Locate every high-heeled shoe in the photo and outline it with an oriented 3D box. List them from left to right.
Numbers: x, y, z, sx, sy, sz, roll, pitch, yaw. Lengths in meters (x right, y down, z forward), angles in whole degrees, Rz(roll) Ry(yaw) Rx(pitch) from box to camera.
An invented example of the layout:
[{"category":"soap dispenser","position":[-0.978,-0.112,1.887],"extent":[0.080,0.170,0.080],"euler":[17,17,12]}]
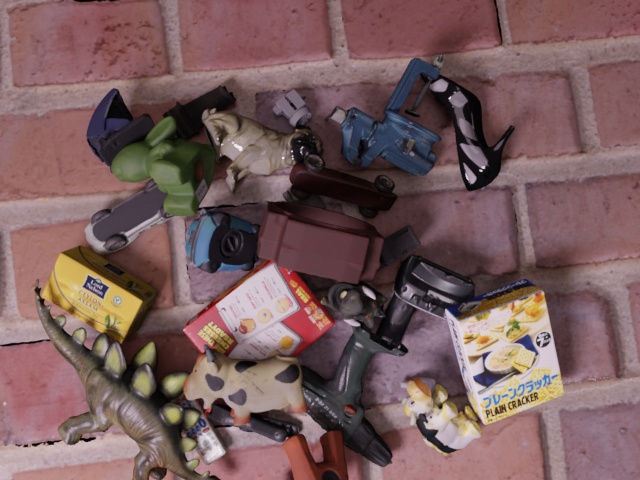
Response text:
[{"category":"high-heeled shoe","position":[0.257,-0.214,1.040],"extent":[0.249,0.086,0.145],"euler":[44,115,21]}]

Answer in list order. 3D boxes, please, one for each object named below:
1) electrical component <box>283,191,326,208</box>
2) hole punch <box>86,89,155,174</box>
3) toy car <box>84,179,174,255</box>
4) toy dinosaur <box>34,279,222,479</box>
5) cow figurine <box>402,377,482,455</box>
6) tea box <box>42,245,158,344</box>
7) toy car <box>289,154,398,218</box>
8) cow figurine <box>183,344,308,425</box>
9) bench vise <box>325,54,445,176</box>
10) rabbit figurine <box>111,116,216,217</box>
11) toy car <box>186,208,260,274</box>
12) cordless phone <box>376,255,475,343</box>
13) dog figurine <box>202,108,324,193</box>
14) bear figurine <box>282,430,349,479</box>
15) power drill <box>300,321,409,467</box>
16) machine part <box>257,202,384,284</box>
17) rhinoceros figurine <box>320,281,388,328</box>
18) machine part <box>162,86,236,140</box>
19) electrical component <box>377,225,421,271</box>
[{"category":"electrical component","position":[-0.026,-0.062,1.023],"extent":[0.063,0.021,0.094],"euler":[-33,86,-4]},{"category":"hole punch","position":[-0.369,-0.196,0.979],"extent":[0.116,0.142,0.092],"euler":[-43,83,-15]},{"category":"toy car","position":[-0.339,-0.048,0.998],"extent":[0.202,0.056,0.073],"euler":[-32,79,-6]},{"category":"toy dinosaur","position":[-0.336,0.266,0.915],"extent":[0.471,0.105,0.198],"euler":[40,99,-3]},{"category":"cow figurine","position":[0.197,0.310,0.946],"extent":[0.167,0.068,0.098],"euler":[38,107,-17]},{"category":"tea box","position":[-0.392,0.095,0.960],"extent":[0.170,0.068,0.098],"euler":[29,105,3]},{"category":"toy car","position":[0.043,-0.099,0.984],"extent":[0.202,0.089,0.053],"euler":[13,45,-13]},{"category":"cow figurine","position":[-0.125,0.230,0.883],"extent":[0.195,0.085,0.127],"euler":[-5,89,-14]},{"category":"bench vise","position":[0.142,-0.235,0.989],"extent":[0.224,0.129,0.240],"euler":[27,101,-6]},{"category":"rabbit figurine","position":[-0.280,-0.141,0.940],"extent":[0.170,0.121,0.159],"euler":[11,60,15]},{"category":"toy car","position":[-0.183,-0.002,0.967],"extent":[0.103,0.161,0.109],"euler":[19,97,37]},{"category":"cordless phone","position":[0.192,0.133,0.989],"extent":[0.147,0.089,0.184],"euler":[24,95,0]},{"category":"dog figurine","position":[-0.106,-0.193,1.003],"extent":[0.191,0.121,0.172],"euler":[-25,98,-14]},{"category":"bear figurine","position":[-0.038,0.421,0.907],"extent":[0.120,0.196,0.132],"euler":[9,48,-37]},{"category":"power drill","position":[0.073,0.261,0.957],"extent":[0.232,0.086,0.207],"euler":[31,100,6]},{"category":"machine part","position":[-0.002,-0.003,0.915],"extent":[0.201,0.201,0.087],"euler":[14,100,-7]},{"category":"rhinoceros figurine","position":[0.064,0.108,0.927],"extent":[0.112,0.190,0.073],"euler":[33,91,18]},{"category":"machine part","position":[-0.228,-0.249,1.032],"extent":[0.139,0.039,0.084],"euler":[-31,80,-3]},{"category":"electrical component","position":[0.122,0.022,0.993],"extent":[0.119,0.075,0.047],"euler":[-29,86,-2]}]
